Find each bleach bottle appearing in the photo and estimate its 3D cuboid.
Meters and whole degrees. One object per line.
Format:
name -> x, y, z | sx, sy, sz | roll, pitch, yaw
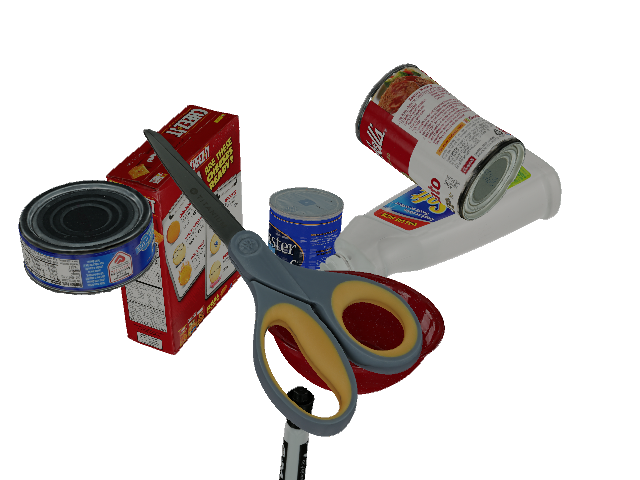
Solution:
bleach bottle -> 0.115, -0.016, 1.074 | 0.250, 0.068, 0.103 | -28, 45, -20

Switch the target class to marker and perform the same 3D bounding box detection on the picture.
marker -> -0.018, 0.151, 0.743 | 0.020, 0.121, 0.020 | 4, 32, -3

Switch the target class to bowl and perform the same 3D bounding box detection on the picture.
bowl -> 0.027, 0.088, 0.947 | 0.162, 0.055, 0.162 | 4, 27, -2

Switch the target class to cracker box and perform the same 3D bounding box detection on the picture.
cracker box -> -0.150, -0.013, 1.142 | 0.072, 0.214, 0.164 | 15, 38, 20

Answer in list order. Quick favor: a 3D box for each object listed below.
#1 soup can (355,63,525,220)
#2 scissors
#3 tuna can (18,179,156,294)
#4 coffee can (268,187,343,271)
soup can -> 0.084, -0.069, 0.749 | 0.102, 0.068, 0.068 | 40, 20, 26
scissors -> -0.017, 0.007, 0.559 | 0.096, 0.202, 0.016 | -15, -30, -18
tuna can -> -0.150, -0.004, 0.687 | 0.086, 0.034, 0.086 | 1, 35, -1
coffee can -> -0.023, 0.009, 1.490 | 0.103, 0.140, 0.103 | 3, 25, -2
